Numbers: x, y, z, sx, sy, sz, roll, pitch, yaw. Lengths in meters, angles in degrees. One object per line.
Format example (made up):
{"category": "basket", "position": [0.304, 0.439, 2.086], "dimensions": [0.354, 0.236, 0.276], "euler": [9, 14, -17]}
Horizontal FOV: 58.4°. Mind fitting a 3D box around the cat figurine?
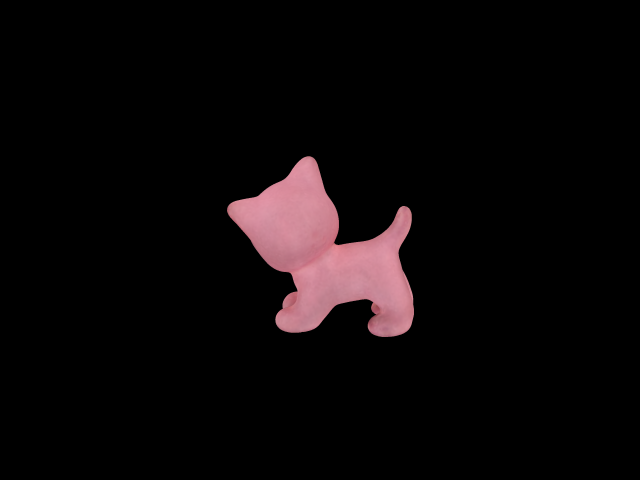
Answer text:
{"category": "cat figurine", "position": [0.004, 0.001, 0.400], "dimensions": [0.127, 0.118, 0.067], "euler": [1, 11, 4]}
